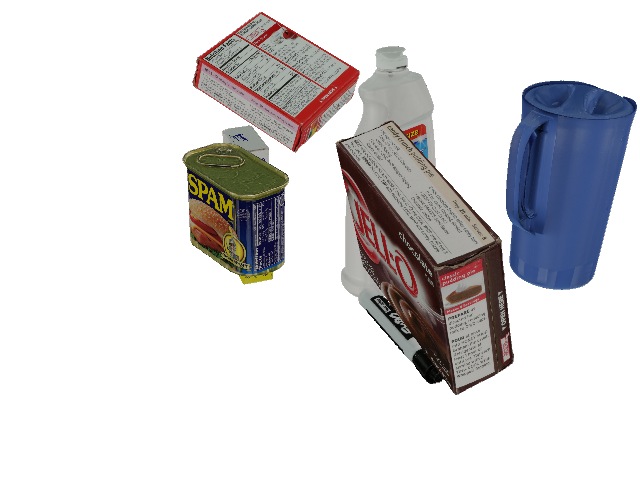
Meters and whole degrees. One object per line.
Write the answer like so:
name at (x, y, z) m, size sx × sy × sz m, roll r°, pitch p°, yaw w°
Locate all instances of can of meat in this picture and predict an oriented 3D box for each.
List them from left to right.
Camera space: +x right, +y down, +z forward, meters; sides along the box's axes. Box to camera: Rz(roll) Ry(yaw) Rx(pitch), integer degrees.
can of meat at (-0.074, -0.026, 0.927) m, size 0.057 × 0.084 × 0.102 m, roll -22°, pitch 37°, yaw -33°

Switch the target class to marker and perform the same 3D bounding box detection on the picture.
marker at (0.062, 0.072, 0.818) m, size 0.020 × 0.020 × 0.121 m, roll 0°, pitch 27°, yaw -26°

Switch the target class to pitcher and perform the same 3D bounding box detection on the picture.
pitcher at (0.292, -0.063, 1.306) m, size 0.149 × 0.243 × 0.145 m, roll 4°, pitch 27°, yaw 2°

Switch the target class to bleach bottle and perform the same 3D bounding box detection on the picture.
bleach bottle at (0.068, -0.071, 1.095) m, size 0.102 × 0.251 × 0.068 m, roll -10°, pitch 22°, yaw -16°

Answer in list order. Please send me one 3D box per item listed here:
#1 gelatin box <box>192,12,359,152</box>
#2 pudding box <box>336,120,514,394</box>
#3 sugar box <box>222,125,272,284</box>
gelatin box at (-0.030, -0.109, 0.726) m, size 0.089 × 0.030 × 0.073 m, roll 33°, pitch 51°, yaw 13°
pudding box at (0.051, 0.006, 0.534) m, size 0.039 × 0.090 × 0.114 m, roll -26°, pitch 43°, yaw -11°
sugar box at (-0.091, -0.045, 1.325) m, size 0.048 × 0.176 × 0.093 m, roll -10°, pitch 25°, yaw -14°
